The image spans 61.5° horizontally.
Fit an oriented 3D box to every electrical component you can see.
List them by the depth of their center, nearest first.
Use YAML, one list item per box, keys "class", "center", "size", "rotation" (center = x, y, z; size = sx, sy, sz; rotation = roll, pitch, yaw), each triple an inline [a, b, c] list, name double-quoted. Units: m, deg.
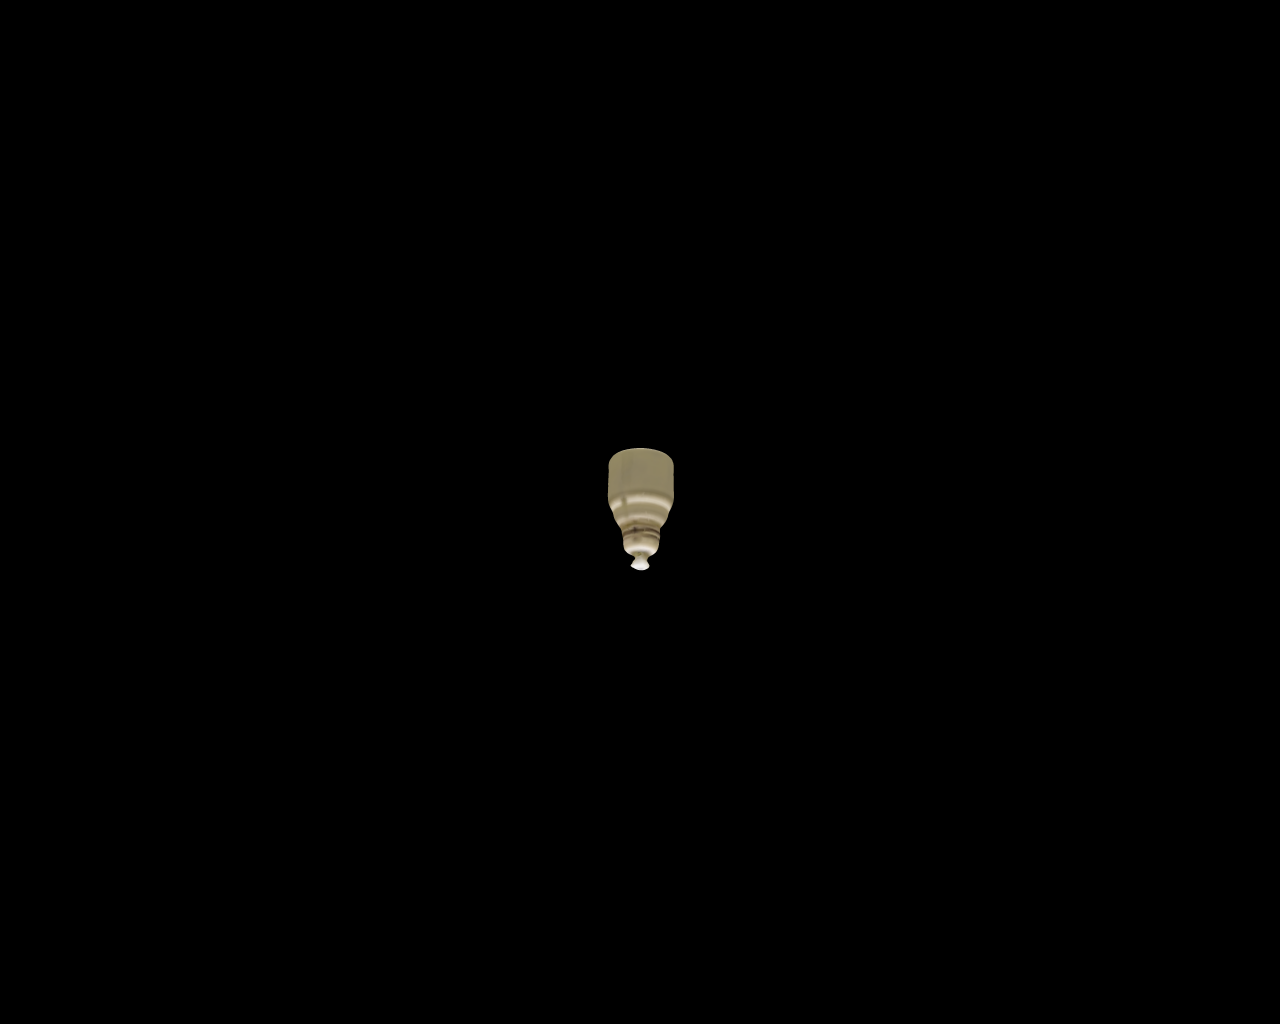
- class: "electrical component"
  center: [0.001, -0.003, 0.650]
  size: [0.040, 0.078, 0.040]
  rotation: [0, -22, 0]
